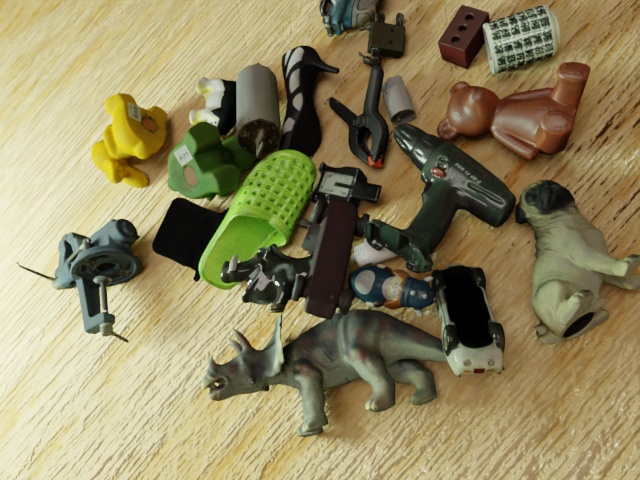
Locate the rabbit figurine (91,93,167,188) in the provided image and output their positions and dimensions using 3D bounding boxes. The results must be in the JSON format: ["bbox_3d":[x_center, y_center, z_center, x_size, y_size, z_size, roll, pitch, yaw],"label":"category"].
[{"bbox_3d":[-0.390,-0.182,1.079,0.173,0.122,0.162,-23,76,29],"label":"rabbit figurine"}]

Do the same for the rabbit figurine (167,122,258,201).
[{"bbox_3d":[-0.176,-0.130,0.955,0.159,0.170,0.121,-35,88,42],"label":"rabbit figurine"}]

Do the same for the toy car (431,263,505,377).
[{"bbox_3d":[0.198,0.100,0.732,0.074,0.056,0.202,-5,34,6],"label":"toy car"}]

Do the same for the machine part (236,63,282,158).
[{"bbox_3d":[-0.109,-0.231,0.947,0.079,0.079,0.243,-21,49,14],"label":"machine part"}]

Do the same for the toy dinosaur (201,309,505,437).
[{"bbox_3d":[0.038,0.168,0.788,0.405,0.131,0.192,-19,68,8],"label":"toy dinosaur"}]

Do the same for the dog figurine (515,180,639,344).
[{"bbox_3d":[0.316,0.025,0.739,0.172,0.121,0.191,-39,50,3],"label":"dog figurine"}]

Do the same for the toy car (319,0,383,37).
[{"bbox_3d":[0.064,-0.448,0.975,0.103,0.109,0.161,16,90,7],"label":"toy car"}]

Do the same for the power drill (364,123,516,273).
[{"bbox_3d":[0.157,-0.063,0.811,0.232,0.085,0.207,35,62,21],"label":"power drill"}]

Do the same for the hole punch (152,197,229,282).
[{"bbox_3d":[-0.225,-0.005,0.967,0.116,0.092,0.142,25,81,-4],"label":"hole punch"}]

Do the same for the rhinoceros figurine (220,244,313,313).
[{"bbox_3d":[-0.063,0.059,0.856,0.190,0.073,0.112,-4,80,4],"label":"rhinoceros figurine"}]

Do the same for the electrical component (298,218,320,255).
[{"bbox_3d":[-0.002,-0.003,0.903,0.094,0.021,0.063,21,83,25],"label":"electrical component"}]

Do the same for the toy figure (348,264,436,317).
[{"bbox_3d":[0.102,0.072,0.788,0.155,0.058,0.064,5,106,56],"label":"toy figure"}]

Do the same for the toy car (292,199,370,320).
[{"bbox_3d":[0.016,0.026,0.806,0.089,0.053,0.202,17,60,-6],"label":"toy car"}]

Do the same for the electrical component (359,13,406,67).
[{"bbox_3d":[0.110,-0.356,0.960,0.078,0.045,0.102,3,76,-7],"label":"electrical component"}]

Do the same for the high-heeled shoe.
[{"bbox_3d":[-0.058,-0.238,0.973,0.145,0.086,0.248,24,85,36],"label":"high-heeled shoe"}]

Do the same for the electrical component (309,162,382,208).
[{"bbox_3d":[0.049,-0.083,0.894,0.119,0.047,0.075,11,79,24],"label":"electrical component"}]

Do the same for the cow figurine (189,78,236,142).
[{"bbox_3d":[-0.194,-0.228,1.027,0.098,0.068,0.167,3,76,16],"label":"cow figurine"}]

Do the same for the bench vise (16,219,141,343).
[{"bbox_3d":[-0.420,0.077,0.990,0.224,0.128,0.241,-27,59,11],"label":"bench vise"}]

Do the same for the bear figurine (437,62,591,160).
[{"bbox_3d":[0.277,-0.197,0.799,0.196,0.131,0.120,21,77,20],"label":"bear figurine"}]
